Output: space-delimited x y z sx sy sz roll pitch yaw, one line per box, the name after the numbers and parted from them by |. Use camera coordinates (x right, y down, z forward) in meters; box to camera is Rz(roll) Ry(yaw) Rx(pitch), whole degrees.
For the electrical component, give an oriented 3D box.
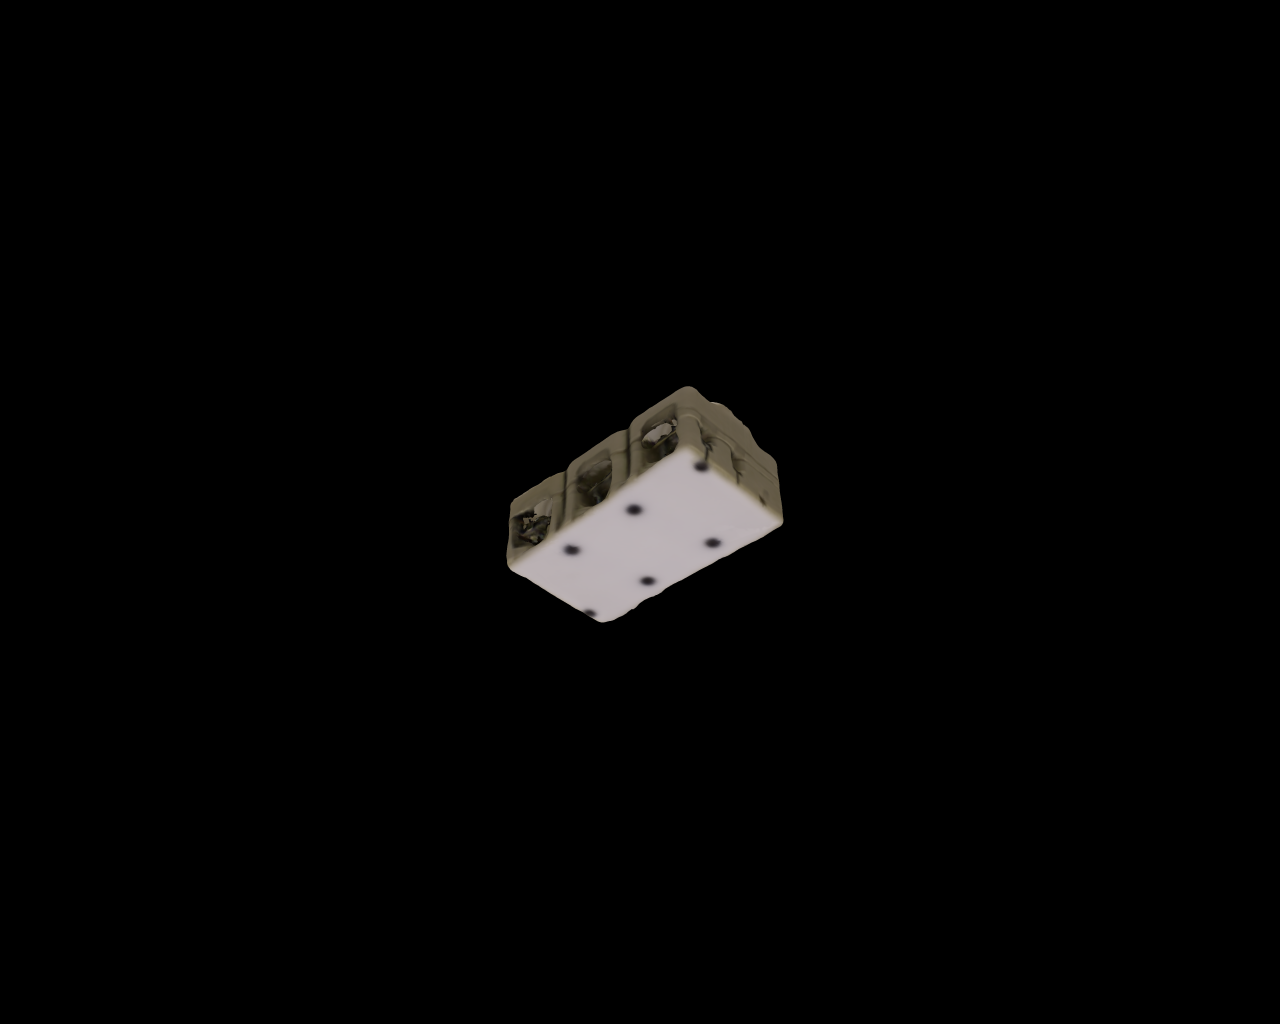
0.001 -0.003 0.650 0.150 0.062 0.089 -31 -50 30 | electrical component
